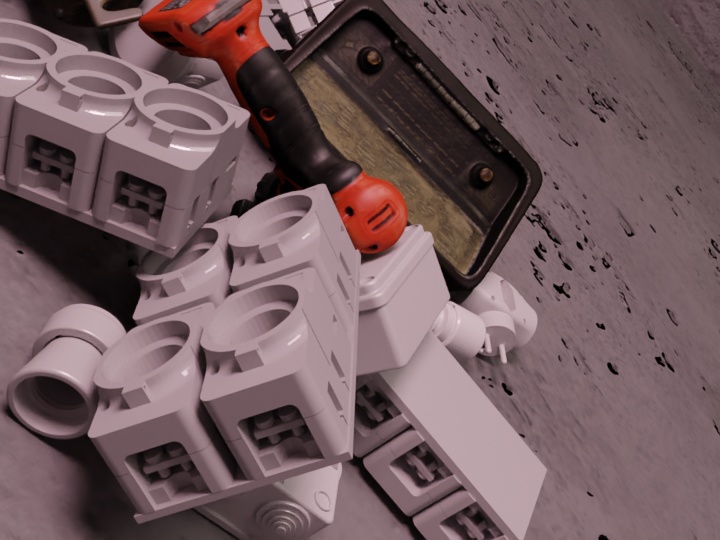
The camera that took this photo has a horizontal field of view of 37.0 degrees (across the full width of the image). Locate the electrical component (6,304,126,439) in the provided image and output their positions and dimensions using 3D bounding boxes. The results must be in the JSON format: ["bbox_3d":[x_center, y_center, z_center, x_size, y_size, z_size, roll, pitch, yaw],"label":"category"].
[{"bbox_3d":[-0.143,0.049,0.531,0.045,0.045,0.055,42,30,-19],"label":"electrical component"}]

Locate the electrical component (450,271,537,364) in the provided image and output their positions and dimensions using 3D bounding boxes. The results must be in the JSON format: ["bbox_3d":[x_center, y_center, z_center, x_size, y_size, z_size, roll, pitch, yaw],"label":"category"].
[{"bbox_3d":[0.110,0.045,0.899,0.077,0.043,0.079,35,33,-29],"label":"electrical component"}]

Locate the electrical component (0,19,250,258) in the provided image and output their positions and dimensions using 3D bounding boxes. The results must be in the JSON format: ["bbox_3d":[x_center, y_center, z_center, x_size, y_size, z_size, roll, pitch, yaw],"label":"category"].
[{"bbox_3d":[-0.146,-0.078,0.583,0.150,0.061,0.089,22,31,4],"label":"electrical component"}]

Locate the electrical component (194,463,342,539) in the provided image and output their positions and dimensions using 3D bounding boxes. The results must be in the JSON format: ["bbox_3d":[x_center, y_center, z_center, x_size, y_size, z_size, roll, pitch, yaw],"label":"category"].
[{"bbox_3d":[-0.055,0.098,0.599,0.100,0.048,0.099,40,31,-22],"label":"electrical component"}]

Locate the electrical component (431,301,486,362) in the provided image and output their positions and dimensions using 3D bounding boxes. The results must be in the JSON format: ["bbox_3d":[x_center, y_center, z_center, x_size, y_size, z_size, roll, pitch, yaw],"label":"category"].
[{"bbox_3d":[0.063,0.043,0.837,0.078,0.040,0.040,28,37,-37],"label":"electrical component"}]

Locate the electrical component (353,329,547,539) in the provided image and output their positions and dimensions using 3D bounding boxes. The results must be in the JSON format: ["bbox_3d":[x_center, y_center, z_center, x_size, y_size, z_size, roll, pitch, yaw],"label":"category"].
[{"bbox_3d":[0.046,0.113,0.714,0.150,0.062,0.089,50,29,-4],"label":"electrical component"}]

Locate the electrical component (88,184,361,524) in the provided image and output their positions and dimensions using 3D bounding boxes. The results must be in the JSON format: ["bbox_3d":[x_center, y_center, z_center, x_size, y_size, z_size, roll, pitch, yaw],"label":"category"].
[{"bbox_3d":[-0.061,0.029,0.546,0.186,0.105,0.060,-88,156,-61],"label":"electrical component"}]

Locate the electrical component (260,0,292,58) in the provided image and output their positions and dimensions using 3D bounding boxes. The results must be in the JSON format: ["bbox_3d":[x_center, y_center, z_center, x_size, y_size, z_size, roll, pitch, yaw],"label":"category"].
[{"bbox_3d":[-0.091,-0.190,0.871,0.063,0.042,0.081,59,30,3],"label":"electrical component"}]

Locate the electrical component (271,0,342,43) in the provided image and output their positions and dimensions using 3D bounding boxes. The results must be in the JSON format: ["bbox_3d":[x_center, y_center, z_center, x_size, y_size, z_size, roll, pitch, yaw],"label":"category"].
[{"bbox_3d":[-0.042,-0.219,0.962,0.048,0.066,0.055,91,-24,-80],"label":"electrical component"}]

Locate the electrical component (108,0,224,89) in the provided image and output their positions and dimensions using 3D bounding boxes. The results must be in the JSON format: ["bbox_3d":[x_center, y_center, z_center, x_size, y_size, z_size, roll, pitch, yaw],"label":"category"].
[{"bbox_3d":[-0.131,-0.163,0.747,0.051,0.080,0.080,3,55,-60],"label":"electrical component"}]

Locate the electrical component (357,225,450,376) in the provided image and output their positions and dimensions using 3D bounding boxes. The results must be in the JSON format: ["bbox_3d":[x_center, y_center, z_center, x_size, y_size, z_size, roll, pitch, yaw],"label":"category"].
[{"bbox_3d":[-0.012,0.024,0.673,0.056,0.109,0.108,70,26,-15],"label":"electrical component"}]
